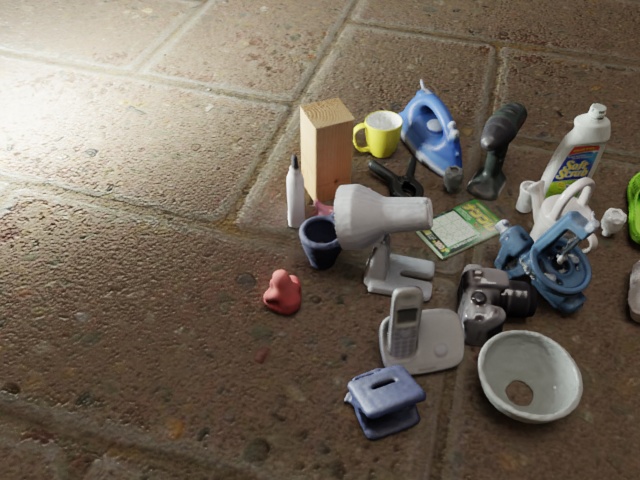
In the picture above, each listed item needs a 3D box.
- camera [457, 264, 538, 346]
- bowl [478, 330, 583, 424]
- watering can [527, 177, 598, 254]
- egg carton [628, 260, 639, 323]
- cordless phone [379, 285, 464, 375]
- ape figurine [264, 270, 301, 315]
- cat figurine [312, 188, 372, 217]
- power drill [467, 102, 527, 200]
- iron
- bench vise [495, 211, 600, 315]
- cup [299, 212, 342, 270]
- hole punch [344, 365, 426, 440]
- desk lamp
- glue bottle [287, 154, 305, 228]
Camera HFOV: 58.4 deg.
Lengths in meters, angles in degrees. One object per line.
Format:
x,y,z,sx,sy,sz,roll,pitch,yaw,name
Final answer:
0.326,0.112,1.047,0.136,0.101,0.143,6,47,4,camera
0.338,0.237,0.948,0.167,0.075,0.167,1,47,-1,bowl
0.479,-0.049,1.138,0.172,0.194,0.101,31,53,25,watering can
0.645,0.099,1.089,0.107,0.069,0.150,18,49,15,egg carton
0.175,0.142,0.957,0.147,0.185,0.094,-9,47,-9,cordless phone
-0.069,0.090,1.064,0.078,0.092,0.076,-17,49,-16,ape figurine
0.046,-0.070,1.200,0.128,0.118,0.067,-3,47,-4,cat figurine
0.389,-0.195,1.264,0.075,0.208,0.230,23,50,19,power drill
0.285,-0.268,1.375,0.119,0.141,0.257,-15,49,-14,iron
0.413,0.018,1.056,0.206,0.220,0.122,26,52,22,bench vise
0.011,0.004,1.145,0.091,0.095,0.118,20,50,17,cup
0.102,0.250,0.919,0.109,0.091,0.101,-16,49,-15,hole punch
0.125,-0.003,1.073,0.203,0.214,0.118,9,47,7,desk lamp
-0.051,-0.109,1.196,0.037,0.173,0.078,-4,47,-5,glue bottle
